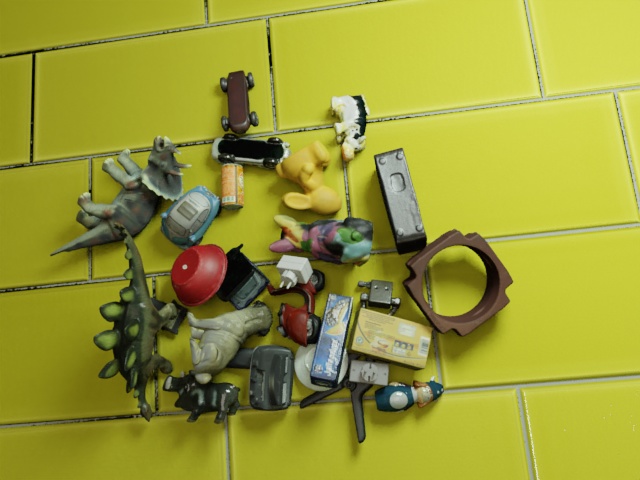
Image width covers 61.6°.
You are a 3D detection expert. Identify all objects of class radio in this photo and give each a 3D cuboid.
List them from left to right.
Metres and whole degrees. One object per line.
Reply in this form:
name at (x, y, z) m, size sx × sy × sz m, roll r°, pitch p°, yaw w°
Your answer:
radio at (0.185, -0.090, 1.238) m, size 0.073 × 0.131 × 0.229 m, roll -15°, pitch 77°, yaw 5°

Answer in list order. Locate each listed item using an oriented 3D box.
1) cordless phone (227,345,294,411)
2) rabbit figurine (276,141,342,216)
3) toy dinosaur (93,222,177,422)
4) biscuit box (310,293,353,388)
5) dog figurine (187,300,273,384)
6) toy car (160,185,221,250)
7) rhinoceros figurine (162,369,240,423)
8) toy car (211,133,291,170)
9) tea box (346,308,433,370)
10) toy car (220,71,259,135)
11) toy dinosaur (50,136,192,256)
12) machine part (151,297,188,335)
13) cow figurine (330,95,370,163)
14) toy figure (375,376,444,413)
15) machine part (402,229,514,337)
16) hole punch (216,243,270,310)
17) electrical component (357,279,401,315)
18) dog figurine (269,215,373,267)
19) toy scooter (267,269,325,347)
cordless phone at (-0.156, 0.313, 1.236) m, size 0.184 × 0.088 × 0.146 m, roll 0°, pitch 80°, yaw 18°
rabbit figurine at (-0.019, -0.130, 1.282) m, size 0.162 × 0.122 × 0.173 m, roll -34°, pitch 96°, yaw -7°
toy dinosaur at (-0.403, 0.186, 1.181) m, size 0.105 × 0.198 × 0.470 m, roll 0°, pitch 99°, yaw 11°
biscuit box at (0.028, 0.222, 1.197) m, size 0.059 × 0.062 × 0.203 m, roll 9°, pitch 59°, yaw 8°
dog figurine at (-0.192, 0.228, 1.204) m, size 0.191 × 0.121 × 0.172 m, roll -6°, pitch 66°, yaw -11°
toy car at (-0.313, -0.058, 1.299) m, size 0.109 × 0.103 × 0.161 m, roll 41°, pitch 86°, yaw 0°
rhinoceros figurine at (-0.272, 0.350, 1.219) m, size 0.191 × 0.073 × 0.112 m, roll 3°, pitch 95°, yaw 23°
toy car at (-0.172, -0.220, 1.345) m, size 0.202 × 0.056 × 0.073 m, roll 6°, pitch 73°, yaw 7°
tea box at (0.153, 0.221, 1.192) m, size 0.170 × 0.068 × 0.098 m, roll 17°, pitch 72°, yaw -1°
toy car at (-0.206, -0.349, 1.364) m, size 0.089 × 0.053 × 0.202 m, roll -12°, pitch 59°, yaw 5°
toy dinosaur at (-0.474, -0.083, 1.324) m, size 0.192 × 0.131 × 0.404 m, roll 34°, pitch 96°, yaw -4°
machine part at (-0.394, 0.170, 1.303) m, size 0.139 × 0.039 × 0.084 m, roll 21°, pitch 90°, yaw 8°
cow figurine at (0.082, -0.275, 1.322) m, size 0.098 × 0.068 × 0.167 m, roll -11°, pitch 79°, yaw -2°
toy figure at (0.200, 0.345, 1.191) m, size 0.155 × 0.058 × 0.064 m, roll -11°, pitch 117°, yaw 3°
machine part at (0.301, 0.093, 1.190) m, size 0.201 × 0.087 × 0.201 m, roll -37°, pitch 94°, yaw 0°
hole punch at (-0.196, 0.094, 1.279) m, size 0.142 × 0.092 × 0.116 m, roll -47°, pitch 51°, yaw 0°
electrical component at (0.137, 0.135, 1.246) m, size 0.102 × 0.045 × 0.078 m, roll 2°, pitch 51°, yaw 4°
dog figurine at (-0.003, -0.004, 1.225) m, size 0.219 × 0.191 × 0.108 m, roll 7°, pitch 86°, yaw -8°
toy scooter at (-0.061, 0.154, 1.248) m, size 0.135 × 0.075 × 0.184 m, roll 3°, pitch 76°, yaw 7°
